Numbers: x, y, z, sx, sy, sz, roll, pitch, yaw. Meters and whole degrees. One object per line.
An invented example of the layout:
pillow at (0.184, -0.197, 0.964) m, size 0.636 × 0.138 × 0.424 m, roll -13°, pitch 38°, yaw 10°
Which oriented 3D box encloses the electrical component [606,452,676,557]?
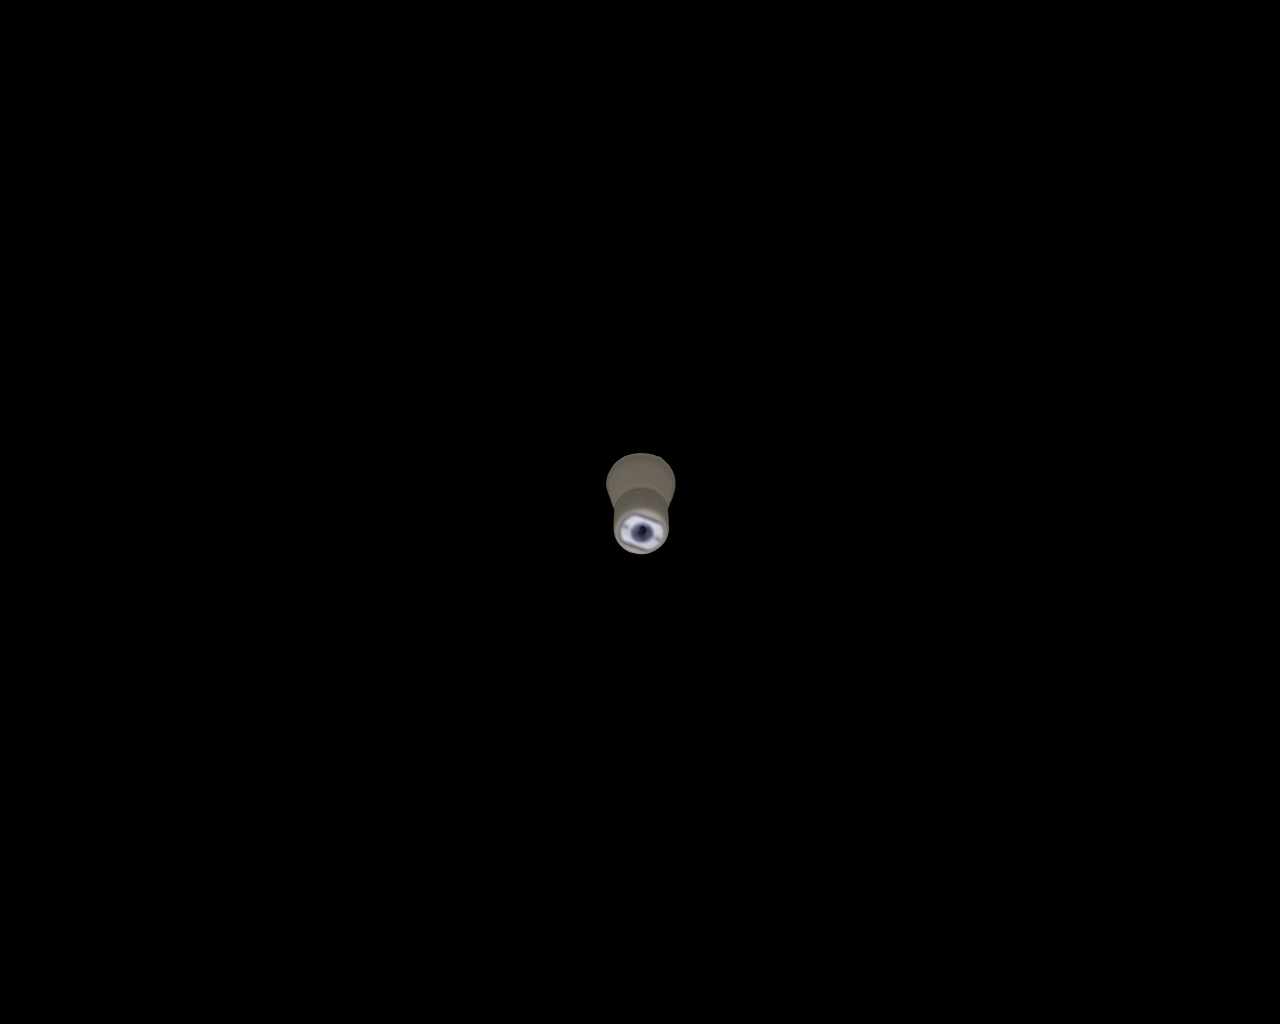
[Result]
electrical component at (0.001, -0.003, 0.650) m, size 0.044 × 0.044 × 0.065 m, roll 0°, pitch 30°, yaw 0°
